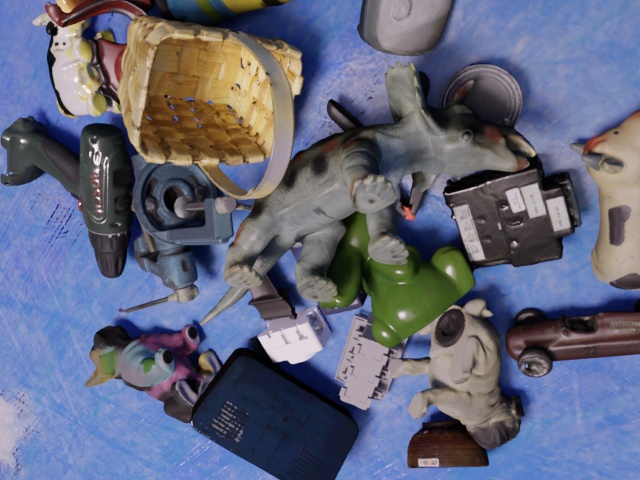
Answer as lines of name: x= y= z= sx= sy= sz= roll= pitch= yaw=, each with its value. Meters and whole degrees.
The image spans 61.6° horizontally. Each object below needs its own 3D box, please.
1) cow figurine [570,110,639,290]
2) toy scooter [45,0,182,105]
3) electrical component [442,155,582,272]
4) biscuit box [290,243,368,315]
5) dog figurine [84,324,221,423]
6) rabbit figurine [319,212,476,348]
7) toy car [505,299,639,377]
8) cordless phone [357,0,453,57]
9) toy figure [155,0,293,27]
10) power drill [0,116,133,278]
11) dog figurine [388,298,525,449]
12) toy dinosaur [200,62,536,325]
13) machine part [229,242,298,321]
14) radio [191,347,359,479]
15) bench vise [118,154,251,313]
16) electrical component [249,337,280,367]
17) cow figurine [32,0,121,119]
cow figurine: x=0.326 y=-0.039 z=0.556 sx=0.127 sy=0.085 sz=0.194 roll=1 pitch=115 yaw=13
toy scooter: x=-0.245 y=-0.239 z=0.647 sx=0.135 sy=0.075 sz=0.183 roll=-15 pitch=109 yaw=-18
electrical component: x=0.221 y=-0.029 z=0.611 sx=0.134 sy=0.058 sz=0.114 roll=-12 pitch=111 yaw=24
biscuit box: x=-0.001 y=-0.002 z=0.703 sx=0.059 sy=0.063 sz=0.202 roll=-18 pitch=107 yaw=26
dog figurine: x=-0.284 y=0.221 z=0.891 sx=0.219 sy=0.108 sz=0.191 roll=-15 pitch=111 yaw=30
rabbit figurine: x=0.068 y=0.032 z=0.648 sx=0.170 sy=0.159 sz=0.121 roll=54 pitch=165 yaw=5
toy car: x=0.318 y=0.107 z=0.621 sx=0.202 sy=0.089 sz=0.053 roll=-12 pitch=113 yaw=26
cordless phone: x=0.139 y=-0.247 z=0.526 sx=0.184 sy=0.089 sz=0.146 roll=15 pitch=118 yaw=8
toy figure: x=-0.096 y=-0.286 z=0.594 sx=0.180 sy=0.082 sz=0.089 roll=-18 pitch=118 yaw=22
power drill: x=-0.362 y=-0.073 z=0.779 sx=0.207 sy=0.086 sz=0.231 roll=29 pitch=122 yaw=19
dog figurine: x=0.211 y=0.172 z=0.691 sx=0.190 sy=0.121 sz=0.172 roll=25 pitch=118 yaw=-25
toy dinosaur: x=0.007 y=-0.047 z=0.578 sx=0.405 sy=0.192 sz=0.131 roll=-24 pitch=128 yaw=31
machine part: x=-0.086 y=0.056 z=0.768 sx=0.084 sy=0.039 sz=0.138 roll=-7 pitch=112 yaw=46
radio: x=-0.064 y=0.268 z=0.800 sx=0.229 sy=0.073 sz=0.131 roll=33 pitch=84 yaw=-9
bench vise: x=-0.178 y=-0.017 z=0.705 sx=0.241 sy=0.129 sz=0.223 roll=-1 pitch=92 yaw=48
electrical component: x=-0.100 y=0.198 z=0.857 sx=0.063 sy=0.021 sz=0.094 roll=-15 pitch=109 yaw=26
cow figurine: x=-0.324 y=-0.245 z=0.707 sx=0.098 sy=0.068 sz=0.167 roll=4 pitch=114 yaw=25
